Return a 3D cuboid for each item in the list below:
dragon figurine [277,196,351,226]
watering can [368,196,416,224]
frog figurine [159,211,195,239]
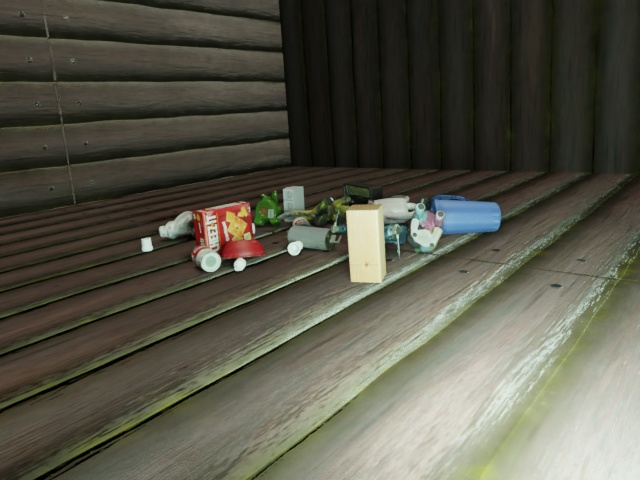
[{"bbox_3d":[0.007,-0.114,2.272,0.411,0.123,0.241,-4,-4,-9],"label":"dragon figurine"},{"bbox_3d":[0.304,-0.132,2.177,0.224,0.103,0.352,-3,15,3],"label":"watering can"},{"bbox_3d":[-0.576,-0.062,2.117,0.159,0.120,0.140,6,31,-7],"label":"frog figurine"}]
